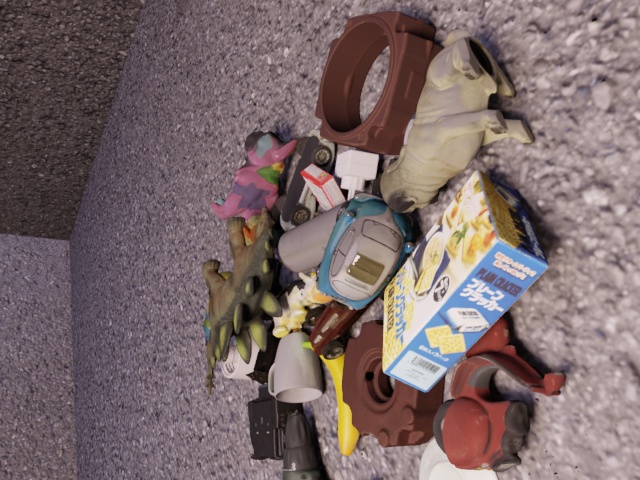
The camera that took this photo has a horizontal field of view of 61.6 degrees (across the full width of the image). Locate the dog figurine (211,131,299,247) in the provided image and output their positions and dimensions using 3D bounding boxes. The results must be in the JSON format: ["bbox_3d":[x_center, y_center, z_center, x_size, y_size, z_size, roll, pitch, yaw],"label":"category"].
[{"bbox_3d":[-0.101,-0.105,1.063,0.219,0.191,0.108,-45,4,10],"label":"dog figurine"}]

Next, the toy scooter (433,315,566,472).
[{"bbox_3d":[0.197,0.173,0.585,0.135,0.075,0.183,9,86,58],"label":"toy scooter"}]

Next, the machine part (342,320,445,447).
[{"bbox_3d":[0.096,0.195,0.746,0.179,0.056,0.179,-20,65,53],"label":"machine part"}]

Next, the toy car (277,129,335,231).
[{"bbox_3d":[-0.025,-0.107,0.992,0.074,0.056,0.201,41,115,53],"label":"toy car"}]

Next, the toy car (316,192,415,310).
[{"bbox_3d":[0.057,0.021,0.718,0.161,0.109,0.103,-61,4,8],"label":"toy car"}]

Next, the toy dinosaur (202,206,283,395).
[{"bbox_3d":[-0.156,0.119,0.989,0.471,0.105,0.199,117,147,-43],"label":"toy dinosaur"}]

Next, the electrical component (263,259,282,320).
[{"bbox_3d":[-0.113,0.097,1.086,0.075,0.048,0.119,26,107,54],"label":"electrical component"}]

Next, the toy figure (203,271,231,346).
[{"bbox_3d":[-0.214,0.157,1.186,0.082,0.089,0.180,38,112,46],"label":"toy figure"}]

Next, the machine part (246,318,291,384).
[{"bbox_3d":[-0.090,0.199,1.009,0.084,0.039,0.139,-15,46,49],"label":"machine part"}]

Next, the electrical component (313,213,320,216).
[{"bbox_3d":[-0.002,-0.001,0.949,0.078,0.045,0.102,30,114,24],"label":"electrical component"}]

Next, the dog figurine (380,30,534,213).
[{"bbox_3d":[0.137,-0.141,0.669,0.190,0.121,0.172,-29,59,38],"label":"dog figurine"}]

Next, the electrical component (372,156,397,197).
[{"bbox_3d":[0.104,-0.081,0.824,0.063,0.021,0.094,9,91,57],"label":"electrical component"}]

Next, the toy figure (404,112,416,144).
[{"bbox_3d":[0.138,-0.116,0.753,0.064,0.058,0.154,-60,-11,-72],"label":"toy figure"}]

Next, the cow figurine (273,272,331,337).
[{"bbox_3d":[-0.026,0.100,0.942,0.167,0.068,0.098,-48,40,39],"label":"cow figurine"}]

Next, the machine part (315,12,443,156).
[{"bbox_3d":[0.082,-0.240,0.834,0.202,0.087,0.200,28,107,56],"label":"machine part"}]

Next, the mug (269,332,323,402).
[{"bbox_3d":[-0.046,0.221,0.932,0.109,0.080,0.107,-32,46,38],"label":"mug"}]

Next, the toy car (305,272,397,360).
[{"bbox_3d":[0.043,0.098,0.827,0.202,0.053,0.089,-49,47,20],"label":"toy car"}]

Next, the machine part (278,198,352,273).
[{"bbox_3d":[0.013,-0.005,0.848,0.243,0.079,0.079,-23,64,44],"label":"machine part"}]

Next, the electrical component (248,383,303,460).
[{"bbox_3d":[-0.082,0.330,0.982,0.115,0.058,0.134,-29,60,48],"label":"electrical component"}]

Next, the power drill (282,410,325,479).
[{"bbox_3d":[0.006,0.388,0.818,0.207,0.086,0.232,-13,74,50],"label":"power drill"}]
